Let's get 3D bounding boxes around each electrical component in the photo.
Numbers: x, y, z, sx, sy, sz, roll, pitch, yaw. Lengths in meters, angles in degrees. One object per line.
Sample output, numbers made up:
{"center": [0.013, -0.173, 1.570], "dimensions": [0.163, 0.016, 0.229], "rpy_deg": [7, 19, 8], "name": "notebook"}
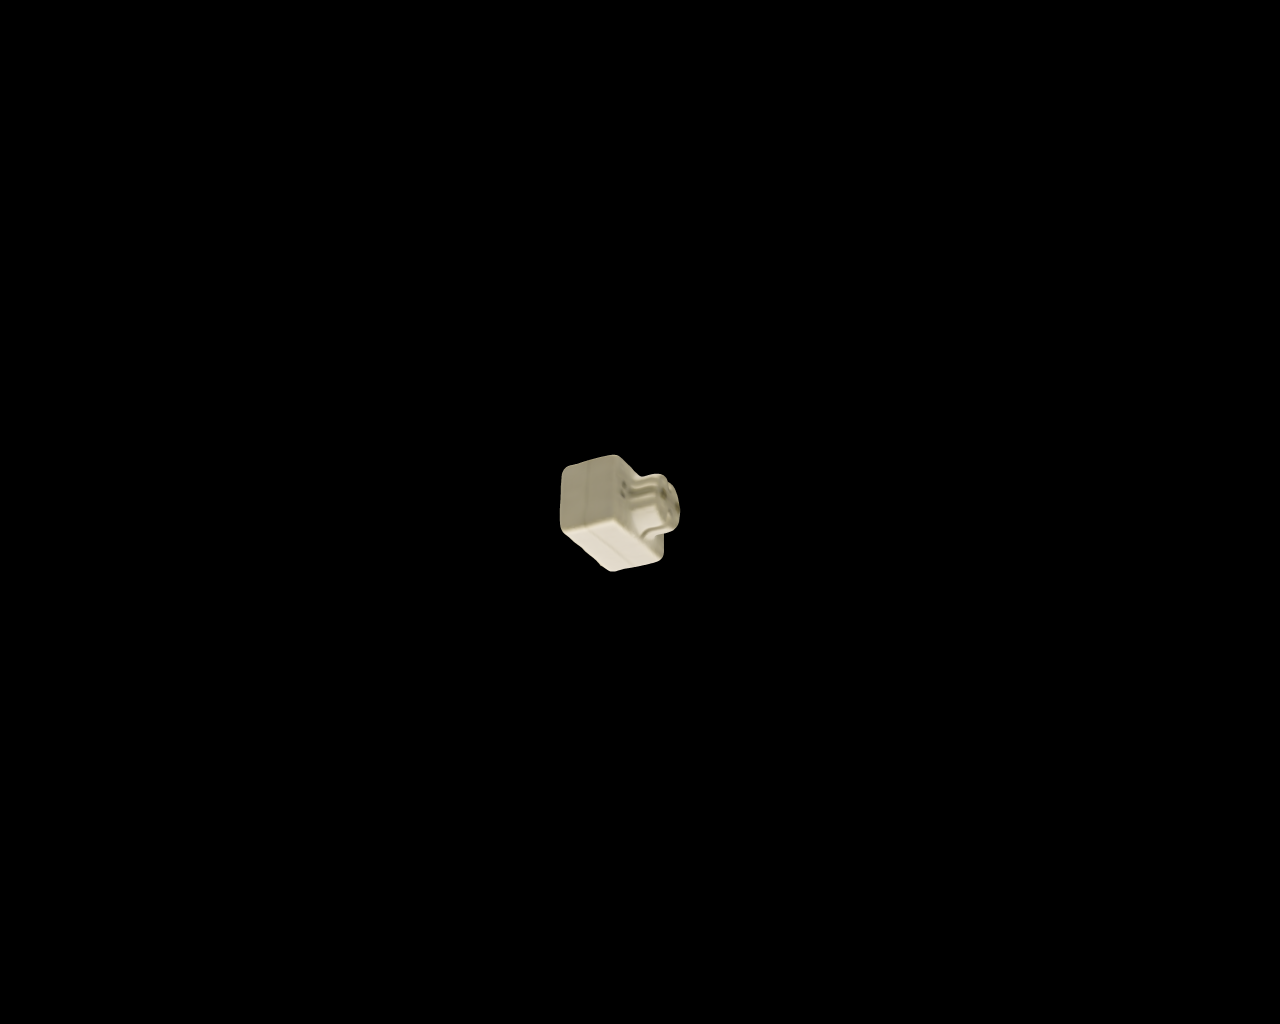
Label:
{"center": [0.001, -0.003, 0.650], "dimensions": [0.076, 0.047, 0.065], "rpy_deg": [-14, -32, 24], "name": "electrical component"}
